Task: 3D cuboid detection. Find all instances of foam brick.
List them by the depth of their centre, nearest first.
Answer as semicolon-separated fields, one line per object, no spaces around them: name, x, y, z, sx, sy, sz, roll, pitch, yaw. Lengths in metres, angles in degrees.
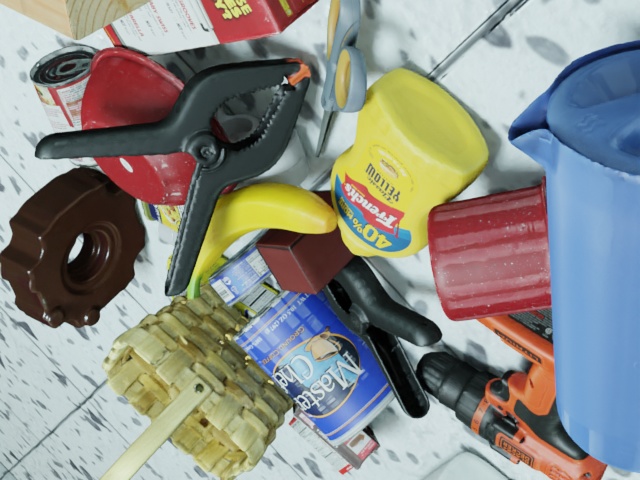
foam brick;-0.006;0.001;0.912;0.053;0.078;0.051;3;132;52

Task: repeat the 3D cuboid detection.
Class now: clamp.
clamp;-0.100;-0.075;0.818;0.164;0.210;0.036;43;-174;-25
clamp;0.048;0.075;0.929;0.172;0.039;0.120;47;146;43

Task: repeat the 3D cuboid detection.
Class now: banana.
banana;-0.057;-0.011;0.883;0.198;0.037;0.069;-27;83;46

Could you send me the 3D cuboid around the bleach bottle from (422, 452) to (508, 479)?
bleach bottle;0.131;0.300;1.121;0.102;0.068;0.251;41;152;8

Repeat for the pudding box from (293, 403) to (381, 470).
pudding box;0.015;0.188;1.106;0.090;0.039;0.113;41;180;0

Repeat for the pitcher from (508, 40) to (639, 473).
pitcher;0.202;0.020;0.605;0.149;0.144;0.243;38;148;42

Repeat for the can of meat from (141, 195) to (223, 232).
can of meat;-0.126;-0.046;1.029;0.084;0.057;0.102;28;146;25

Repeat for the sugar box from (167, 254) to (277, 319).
sugar box;-0.082;0.076;1.135;0.176;0.048;0.093;29;147;21

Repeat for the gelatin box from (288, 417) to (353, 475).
gelatin box;0.013;0.218;1.201;0.089;0.030;0.073;43;152;5

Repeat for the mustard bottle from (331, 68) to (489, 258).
mustard bottle;0.054;-0.039;0.806;0.096;0.058;0.192;45;151;11

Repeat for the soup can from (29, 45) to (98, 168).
soup can;-0.235;-0.131;1.052;0.069;0.068;0.102;21;143;37

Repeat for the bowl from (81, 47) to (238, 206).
bowl;-0.146;-0.081;0.890;0.162;0.055;0.162;31;153;18

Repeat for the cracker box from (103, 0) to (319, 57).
cracker box;-0.111;-0.224;0.778;0.214;0.072;0.164;3;130;49

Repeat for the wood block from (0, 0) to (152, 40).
wood block;-0.212;-0.225;0.739;0.206;0.090;0.091;29;142;30

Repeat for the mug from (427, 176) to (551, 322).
mug;0.122;0.007;0.729;0.082;0.117;0.093;-10;100;15

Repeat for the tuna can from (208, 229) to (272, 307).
tuna can;-0.063;0.023;1.004;0.034;0.086;0.086;50;150;-4

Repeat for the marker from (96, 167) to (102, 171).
marker;-0.194;-0.070;1.123;0.121;0.020;0.020;20;141;39

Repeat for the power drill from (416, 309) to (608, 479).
power drill;0.155;0.106;0.859;0.185;0.057;0.187;30;149;27

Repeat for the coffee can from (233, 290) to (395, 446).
coffee can;0.002;0.108;1.006;0.140;0.102;0.103;47;151;-1

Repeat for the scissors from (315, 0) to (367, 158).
scissors;0.013;-0.096;0.784;0.202;0.016;0.096;97;166;-52
